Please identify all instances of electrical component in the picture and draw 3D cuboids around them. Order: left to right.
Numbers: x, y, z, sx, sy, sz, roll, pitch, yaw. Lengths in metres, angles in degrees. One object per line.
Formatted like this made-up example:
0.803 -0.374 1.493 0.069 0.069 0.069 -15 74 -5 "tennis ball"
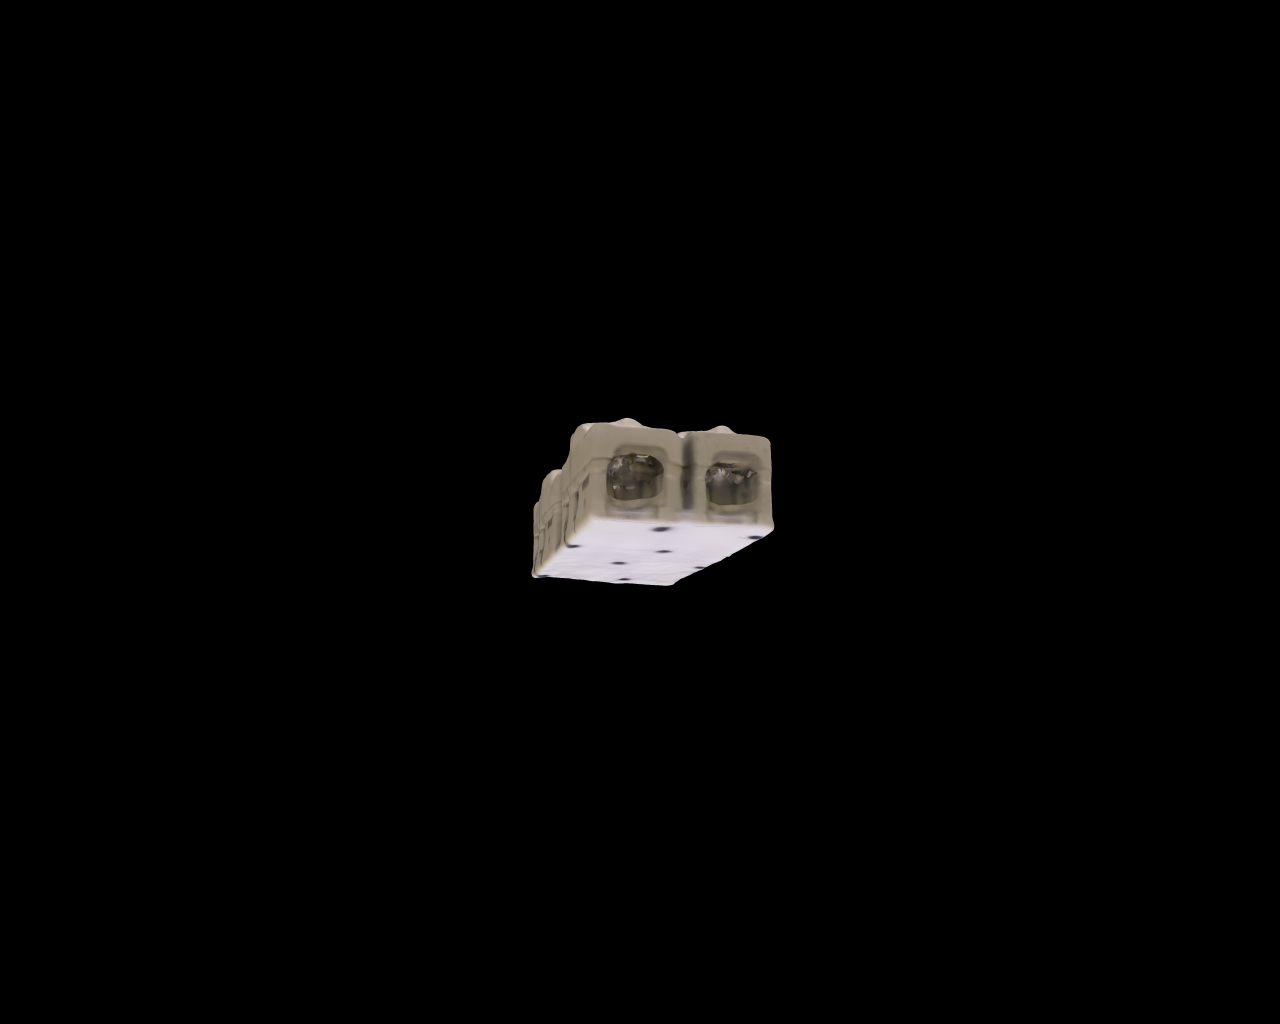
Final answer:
0.001 -0.003 0.650 0.105 0.060 0.186 4 -14 -15 "electrical component"
